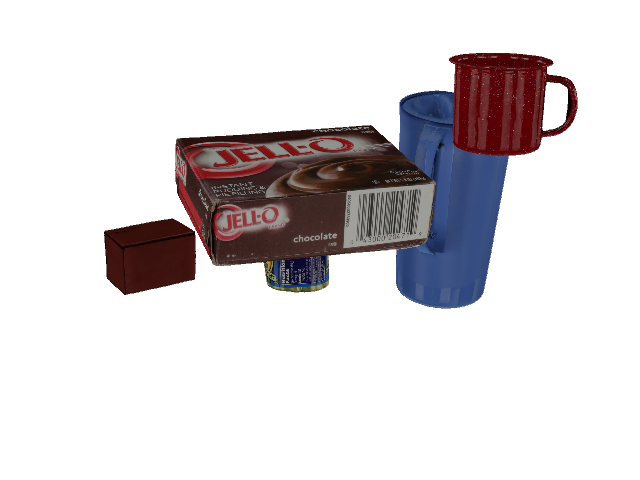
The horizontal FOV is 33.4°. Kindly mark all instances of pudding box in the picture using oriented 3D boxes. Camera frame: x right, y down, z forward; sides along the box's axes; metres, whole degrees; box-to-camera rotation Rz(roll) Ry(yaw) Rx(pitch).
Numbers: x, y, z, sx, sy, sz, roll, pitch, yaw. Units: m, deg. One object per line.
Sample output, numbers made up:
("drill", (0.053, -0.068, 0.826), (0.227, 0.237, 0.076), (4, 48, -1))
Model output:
("pudding box", (-0.011, -0.026, 0.540), (0.113, 0.039, 0.090), (-4, 26, -18))

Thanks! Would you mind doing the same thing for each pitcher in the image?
("pitcher", (0.146, -0.044, 1.246), (0.149, 0.243, 0.145), (-7, 25, -20))

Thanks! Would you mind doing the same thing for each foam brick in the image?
("foam brick", (-0.169, 0.014, 1.059), (0.078, 0.051, 0.053), (-12, 23, -28))

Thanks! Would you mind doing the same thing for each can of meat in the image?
("can of meat", (-0.023, -0.014, 0.885), (0.057, 0.084, 0.102), (-3, 22, -5))

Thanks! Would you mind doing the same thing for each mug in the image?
("mug", (0.174, -0.124, 0.973), (0.117, 0.081, 0.093), (5, 18, 14))
